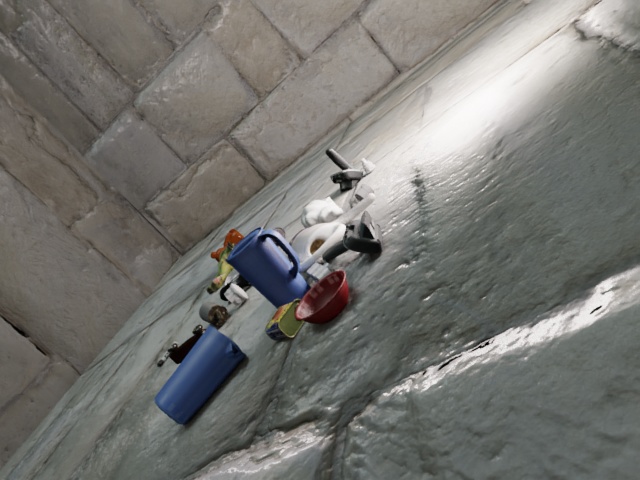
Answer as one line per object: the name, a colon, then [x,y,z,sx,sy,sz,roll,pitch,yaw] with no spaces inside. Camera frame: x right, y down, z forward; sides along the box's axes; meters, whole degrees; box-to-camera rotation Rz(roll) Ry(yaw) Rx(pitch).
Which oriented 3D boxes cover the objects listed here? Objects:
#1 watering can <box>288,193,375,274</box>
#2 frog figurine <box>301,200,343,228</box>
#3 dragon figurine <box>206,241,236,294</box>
watering can: [0.021,-0.015,1.604,0.352,0.103,0.223,-45,15,-22]
frog figurine: [0.006,-0.093,1.840,0.138,0.123,0.157,-27,-4,-22]
dragon figurine: [-0.467,0.142,2.436,0.243,0.121,0.412,-51,12,0]
